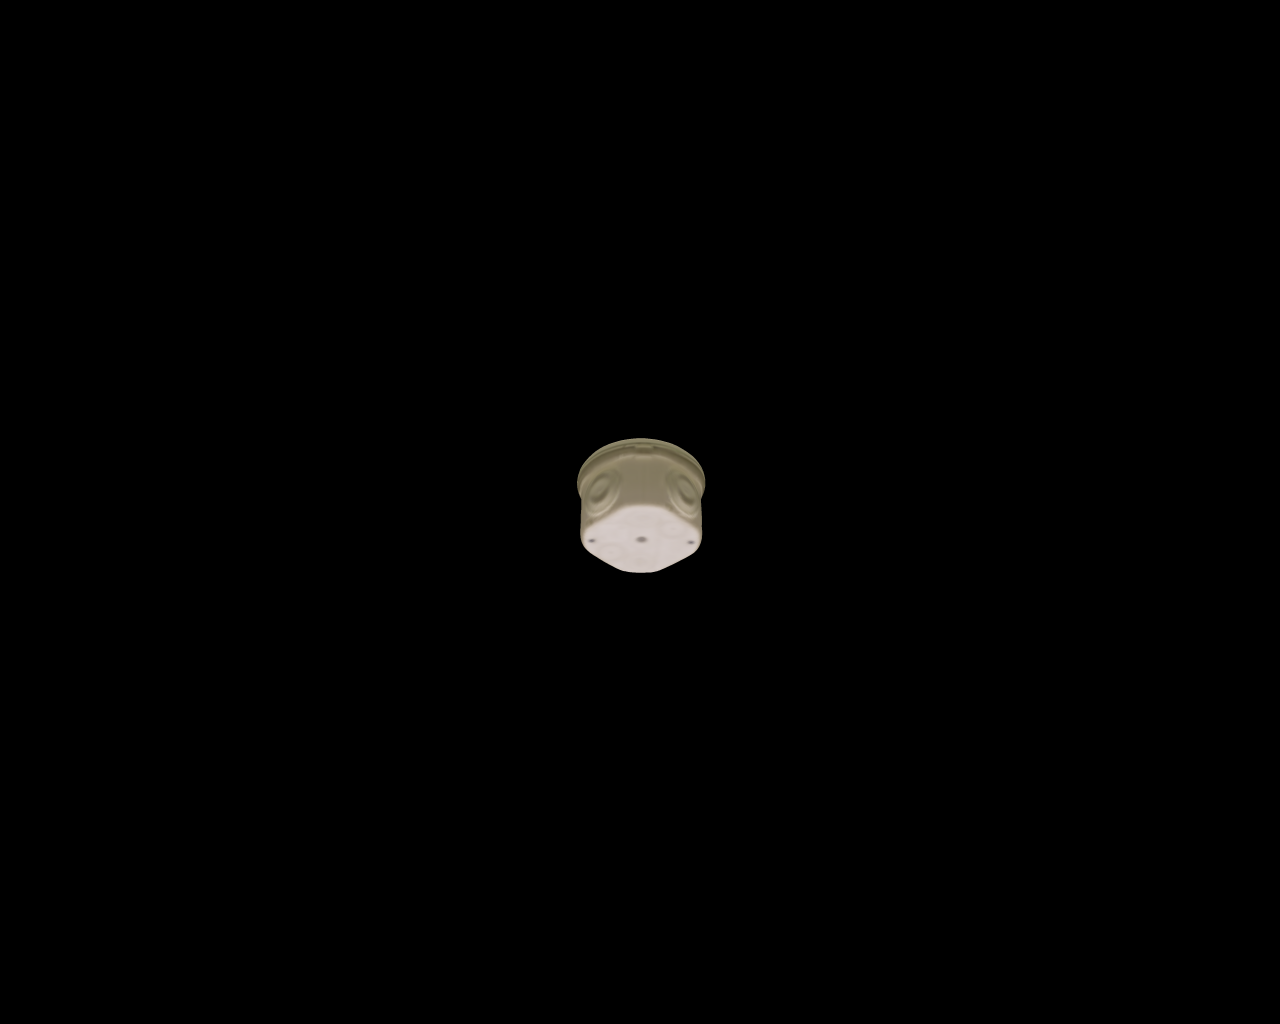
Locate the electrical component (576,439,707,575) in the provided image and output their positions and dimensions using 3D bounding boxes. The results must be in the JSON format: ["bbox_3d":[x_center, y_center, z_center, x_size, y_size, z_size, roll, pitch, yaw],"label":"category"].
[{"bbox_3d":[0.001,-0.003,0.650,0.080,0.051,0.080,0,-37,0],"label":"electrical component"}]
